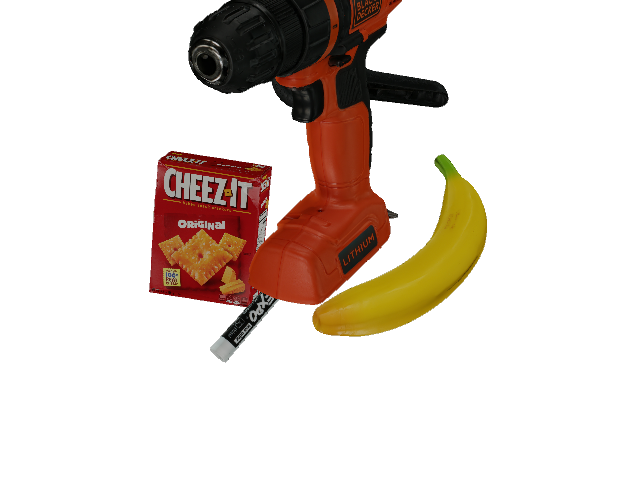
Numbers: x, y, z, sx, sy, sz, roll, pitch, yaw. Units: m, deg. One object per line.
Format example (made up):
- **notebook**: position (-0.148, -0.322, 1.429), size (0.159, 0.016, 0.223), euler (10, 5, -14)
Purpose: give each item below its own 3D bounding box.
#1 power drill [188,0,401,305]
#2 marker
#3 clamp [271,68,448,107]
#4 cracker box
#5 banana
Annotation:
- **power drill**: position (-0.007, -0.061, 0.594), size (0.057, 0.188, 0.184), euler (17, 34, 26)
- **marker**: position (-0.054, 0.060, 0.969), size (0.020, 0.121, 0.020), euler (37, -17, 14)
- **clamp**: position (0.024, -0.137, 0.934), size (0.120, 0.171, 0.039), euler (-33, -23, -23)
- **cracker box**: position (-0.169, -0.015, 1.620), size (0.164, 0.214, 0.072), euler (9, 18, 8)
- **banana**: position (0.070, 0.014, 0.753), size (0.070, 0.037, 0.197), euler (25, 47, 18)
